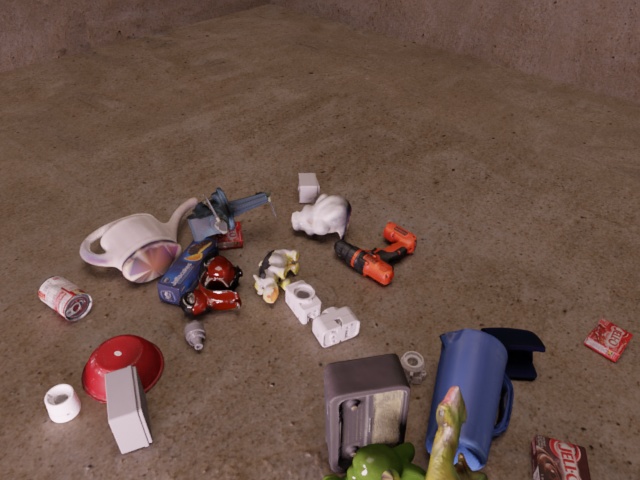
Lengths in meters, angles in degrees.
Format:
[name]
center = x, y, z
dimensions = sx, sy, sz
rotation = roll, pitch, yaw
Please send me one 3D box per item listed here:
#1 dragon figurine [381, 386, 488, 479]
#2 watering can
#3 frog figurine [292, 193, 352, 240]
[dragon figurine]
center = 0.214, 0.433, 0.761
dimensions = 0.121, 0.414, 0.243
rotation = -16, -13, 41
[watering can]
center = -0.430, -0.010, 1.333
dimensions = 0.351, 0.101, 0.227
rotation = -26, 48, -32
[frog figurine]
center = 0.004, -0.073, 1.443
dimensions = 0.159, 0.140, 0.120
rotation = 13, -34, -7
